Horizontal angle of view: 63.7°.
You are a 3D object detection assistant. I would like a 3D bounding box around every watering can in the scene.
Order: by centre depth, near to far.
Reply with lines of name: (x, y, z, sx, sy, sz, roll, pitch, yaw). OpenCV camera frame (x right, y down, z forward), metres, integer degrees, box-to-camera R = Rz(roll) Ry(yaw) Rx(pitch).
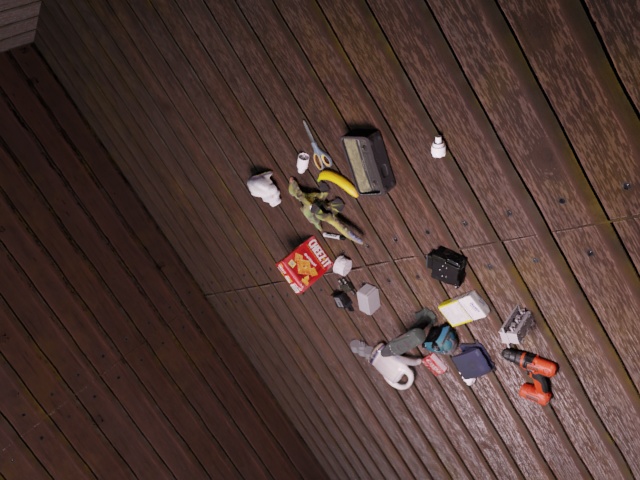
watering can: (0.328, 0.539, 2.266, 0.226, 0.105, 0.339, 39, 146, 20)

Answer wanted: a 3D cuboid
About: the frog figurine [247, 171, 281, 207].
frog figurine: (-0.244, -0.215, 2.248, 0.137, 0.124, 0.158, -7, 105, 31)

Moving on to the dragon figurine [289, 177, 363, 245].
dragon figurine: (0.006, -0.105, 2.090, 0.412, 0.123, 0.239, 50, 165, 7)
